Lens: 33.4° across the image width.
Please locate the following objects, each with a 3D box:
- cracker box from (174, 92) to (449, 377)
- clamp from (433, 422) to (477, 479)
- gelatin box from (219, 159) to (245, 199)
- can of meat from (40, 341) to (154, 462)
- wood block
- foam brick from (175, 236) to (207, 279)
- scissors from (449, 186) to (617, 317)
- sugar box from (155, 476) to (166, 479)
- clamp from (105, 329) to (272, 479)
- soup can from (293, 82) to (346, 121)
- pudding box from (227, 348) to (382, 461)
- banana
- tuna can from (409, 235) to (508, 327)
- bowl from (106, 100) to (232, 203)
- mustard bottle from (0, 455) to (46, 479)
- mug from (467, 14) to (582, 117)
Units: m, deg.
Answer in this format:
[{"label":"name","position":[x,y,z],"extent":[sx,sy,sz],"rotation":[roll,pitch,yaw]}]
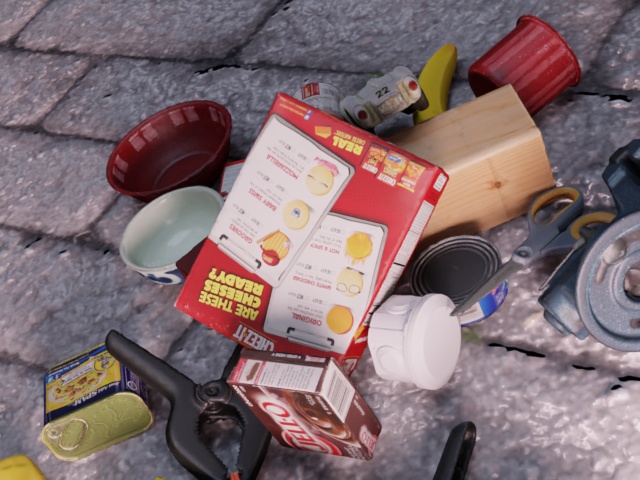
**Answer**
[{"label":"cracker box","position":[-0.006,0.001,0.941],"extent":[0.164,0.072,0.214],"rotation":[27,94,19]},{"label":"clamp","position":[0.098,0.222,0.781],"extent":[0.171,0.039,0.120],"rotation":[-49,39,-14]},{"label":"gelatin box","position":[-0.072,-0.054,1.174],"extent":[0.073,0.030,0.089],"rotation":[-13,43,15]},{"label":"can of meat","position":[-0.214,0.150,1.017],"extent":[0.102,0.057,0.084],"rotation":[-24,38,4]},{"label":"wood block","position":[0.110,-0.054,1.025],"extent":[0.206,0.090,0.090],"rotation":[-23,40,6]},{"label":"foam brick","position":[-0.096,0.041,1.050],"extent":[0.053,0.078,0.051],"rotation":[-41,43,-15]},{"label":"scissors","position":[0.197,0.017,0.926],"extent":[0.096,0.016,0.201],"rotation":[17,45,25]},{"label":"sugar box","position":[-0.072,0.247,0.844],"extent":[0.176,0.048,0.093],"rotation":[4,49,27]},{"label":"clamp","position":[-0.088,0.138,0.957],"extent":[0.164,0.036,0.210],"rotation":[-18,50,-15]},{"label":"soup can","position":[0.001,-0.119,1.173],"extent":[0.068,0.068,0.102],"rotation":[-18,40,11]},{"label":"pudding box","position":[-0.011,0.136,0.875],"extent":[0.090,0.113,0.039],"rotation":[2,51,31]},{"label":"banana","position":[0.132,-0.144,1.149],"extent":[0.070,0.037,0.198],"rotation":[-20,39,11]},{"label":"tuna can","position":[0.126,0.037,0.963],"extent":[0.086,0.033,0.086],"rotation":[-16,41,14]},{"label":"bowl","position":[-0.166,-0.091,1.245],"extent":[0.162,0.055,0.162],"rotation":[-16,41,14]},{"label":"mustard bottle","position":[-0.255,0.272,0.910],"extent":[0.096,0.058,0.192],"rotation":[-35,41,-13]},{"label":"mug","position":[0.202,-0.173,1.107],"extent":[0.081,0.093,0.117],"rotation":[-40,26,-8]}]
